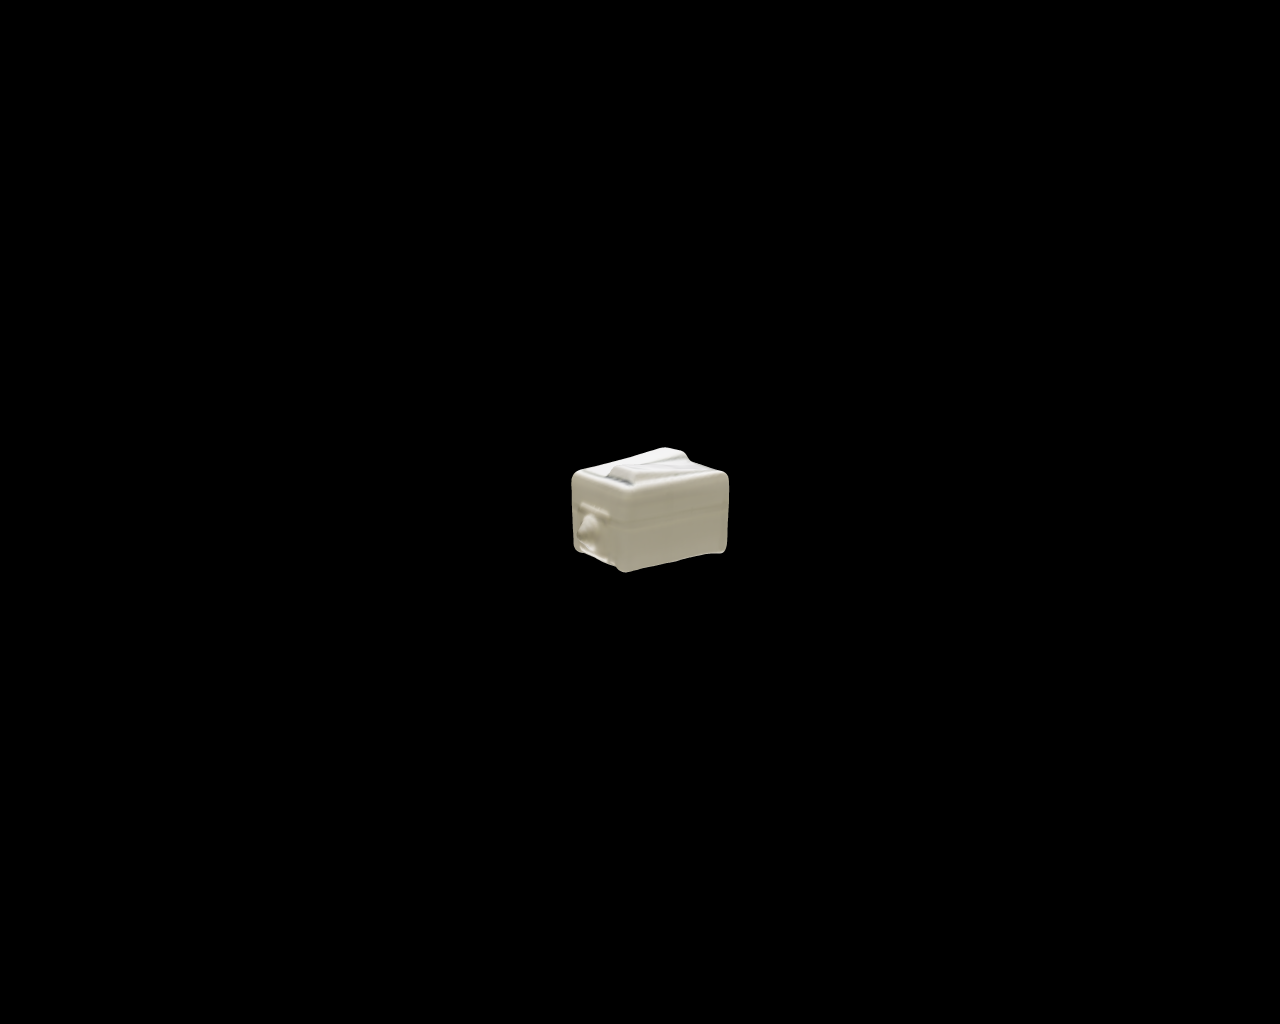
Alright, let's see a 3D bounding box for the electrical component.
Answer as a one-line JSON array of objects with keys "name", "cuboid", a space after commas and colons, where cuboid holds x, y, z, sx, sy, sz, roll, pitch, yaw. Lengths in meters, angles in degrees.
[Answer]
[{"name": "electrical component", "cuboid": [0.001, -0.003, 0.650, 0.096, 0.061, 0.062, -10, 18, -33]}]
